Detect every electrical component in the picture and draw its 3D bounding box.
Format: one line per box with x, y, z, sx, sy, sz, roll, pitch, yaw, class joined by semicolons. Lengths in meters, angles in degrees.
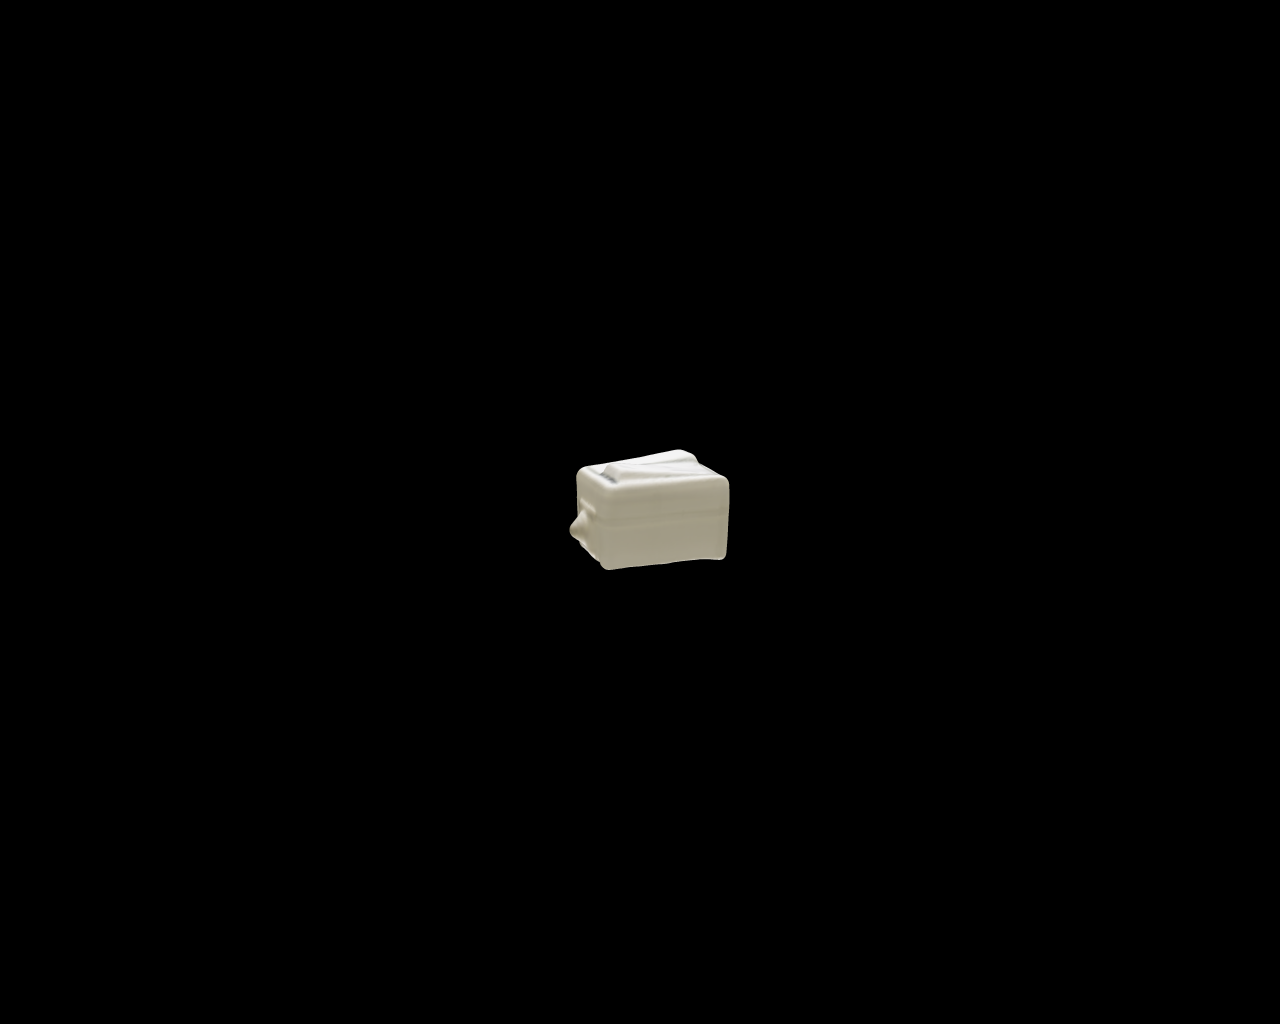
0.001;-0.003;0.650;0.096;0.061;0.062;-5;16;-18;electrical component
